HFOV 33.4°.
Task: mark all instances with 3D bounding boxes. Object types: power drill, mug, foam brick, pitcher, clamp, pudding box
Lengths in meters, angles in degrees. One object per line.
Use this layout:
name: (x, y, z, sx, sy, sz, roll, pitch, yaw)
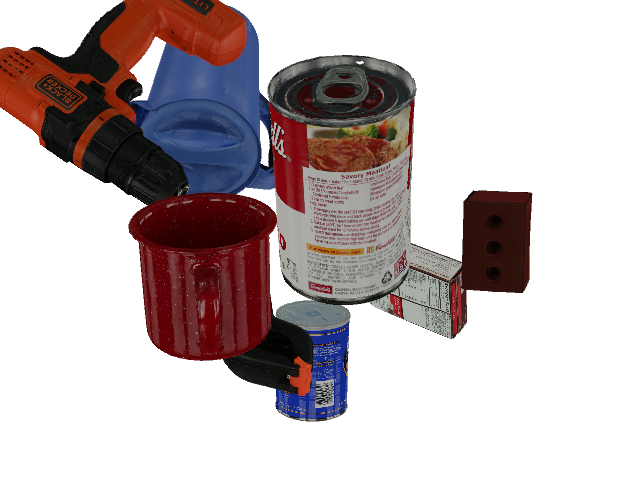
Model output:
power drill: (-0.140, -0.126, 0.836, 0.184, 0.187, 0.057, 35, -35, 8)
mug: (-0.071, 0.029, 0.674, 0.093, 0.081, 0.117, -5, 25, -9)
foam brick: (0.147, 0.000, 0.891, 0.053, 0.078, 0.051, 3, 15, 16)
pitcher: (-0.118, -0.159, 1.194, 0.145, 0.149, 0.243, -11, 39, 9)
clamp: (-0.055, 0.080, 0.944, 0.120, 0.039, 0.172, -28, 42, -36)
pudding box: (0.106, 0.049, 1.179, 0.114, 0.090, 0.039, 20, 47, 28)

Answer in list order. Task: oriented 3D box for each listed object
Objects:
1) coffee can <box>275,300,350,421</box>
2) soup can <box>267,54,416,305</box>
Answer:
coffee can: (-0.011, 0.166, 1.482, 0.103, 0.140, 0.103, 1, 16, 0)
soup can: (0.011, -0.029, 0.513, 0.068, 0.102, 0.068, -2, 34, 1)
